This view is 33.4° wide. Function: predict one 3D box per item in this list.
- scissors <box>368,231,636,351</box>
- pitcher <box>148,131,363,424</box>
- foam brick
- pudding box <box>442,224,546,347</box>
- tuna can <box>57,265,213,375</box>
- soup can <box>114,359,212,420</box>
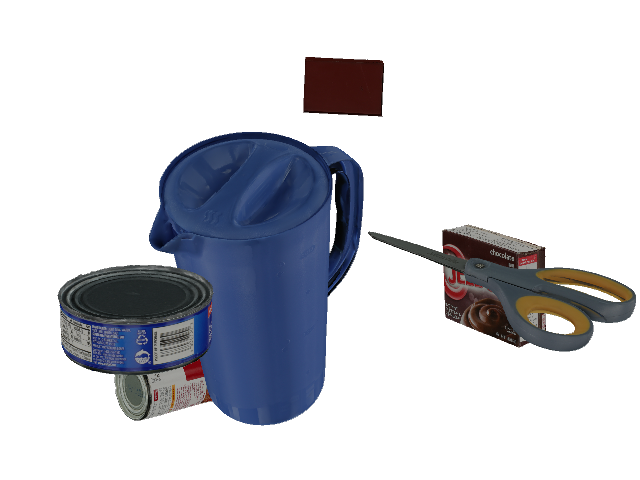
[{"bbox_3d":[0.111,0.033,0.733,0.202,0.016,0.096,10,31,21],"label":"scissors"},{"bbox_3d":[-0.044,0.036,0.893,0.149,0.243,0.145,4,43,8],"label":"pitcher"},{"bbox_3d":[0.022,-0.149,1.035,0.078,0.051,0.053,3,13,1],"label":"foam brick"},{"bbox_3d":[0.161,0.040,0.996,0.039,0.090,0.114,-14,18,-30],"label":"pudding box"},{"bbox_3d":[-0.103,0.044,0.600,0.086,0.034,0.086,1,18,-1],"label":"tuna can"},{"bbox_3d":[-0.164,0.153,1.160,0.102,0.068,0.069,-9,6,-42],"label":"soup can"}]
